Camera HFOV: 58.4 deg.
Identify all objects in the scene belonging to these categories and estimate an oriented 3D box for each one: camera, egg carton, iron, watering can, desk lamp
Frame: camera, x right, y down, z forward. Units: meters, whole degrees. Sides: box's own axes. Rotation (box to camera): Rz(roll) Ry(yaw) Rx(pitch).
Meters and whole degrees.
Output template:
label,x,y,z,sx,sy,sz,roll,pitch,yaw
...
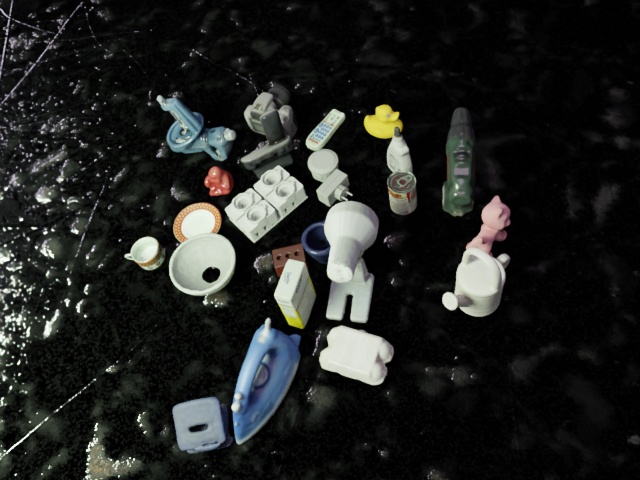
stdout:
label,x,y,z,sx,sy,sz,roll,pitch,yaw
camera,-0.125,-0.371,1.610,0.142,0.101,0.137,20,66,21
egg carton,0.079,0.248,1.236,0.150,0.069,0.107,13,64,18
iron,-0.135,0.293,1.209,0.118,0.142,0.258,14,64,18
watering can,0.335,0.087,1.207,0.100,0.194,0.173,23,67,22
desk lamp,0.066,0.049,1.268,0.117,0.214,0.203,3,61,13

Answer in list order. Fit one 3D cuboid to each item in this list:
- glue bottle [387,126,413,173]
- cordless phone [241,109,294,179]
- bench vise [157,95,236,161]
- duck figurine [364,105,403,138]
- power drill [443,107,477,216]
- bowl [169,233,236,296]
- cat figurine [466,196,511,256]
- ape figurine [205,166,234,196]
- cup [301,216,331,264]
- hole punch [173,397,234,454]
label,x,y,z,sx,sy,sz,roll,pitch,yaw
glue bottle,0.196,-0.221,1.422,0.037,0.173,0.078,-34,60,-9
cordless phone,-0.150,-0.261,1.503,0.147,0.185,0.094,-32,60,-8
bench vise,-0.335,-0.316,1.549,0.207,0.220,0.121,-9,59,6
duck figurine,0.169,-0.327,1.538,0.104,0.086,0.077,10,63,16
power drill,0.327,-0.162,1.343,0.075,0.209,0.229,0,61,11
bowl,-0.277,0.070,1.402,0.167,0.075,0.167,-5,60,8
cat figurine,0.391,-0.032,1.309,0.067,0.118,0.128,29,70,24
ape figurine,-0.270,-0.162,1.523,0.077,0.092,0.076,37,73,27
cup,0.013,0.005,1.373,0.091,0.095,0.118,13,64,18
hole punch,-0.246,0.391,1.203,0.108,0.091,0.101,-13,59,3
